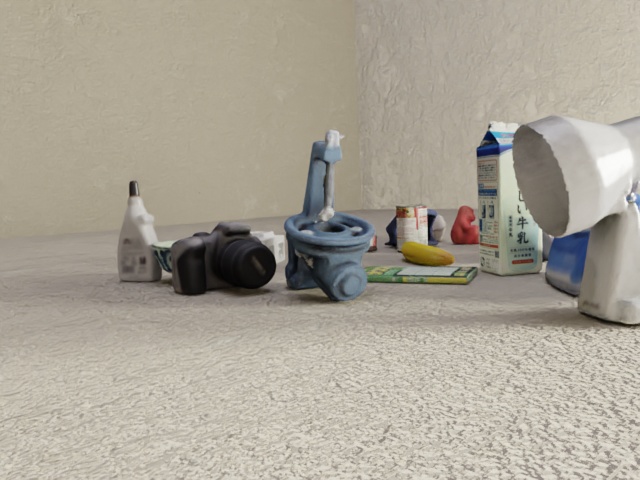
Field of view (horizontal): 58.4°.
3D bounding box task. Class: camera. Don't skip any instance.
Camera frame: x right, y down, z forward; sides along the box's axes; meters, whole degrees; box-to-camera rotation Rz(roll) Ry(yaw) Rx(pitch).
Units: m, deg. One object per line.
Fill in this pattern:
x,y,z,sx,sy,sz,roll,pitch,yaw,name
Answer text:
-0.135,0.025,0.848,0.143,0.101,0.136,-6,6,-31,camera

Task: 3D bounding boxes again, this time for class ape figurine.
0.349,-0.037,1.365,0.076,0.092,0.078,-2,5,7,ape figurine

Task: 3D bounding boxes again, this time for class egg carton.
0.250,-0.032,1.487,0.150,0.069,0.107,-1,5,14,egg carton

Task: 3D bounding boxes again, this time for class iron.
0.363,-0.009,0.764,0.118,0.141,0.258,-2,5,1,iron

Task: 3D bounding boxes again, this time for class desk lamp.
0.307,-0.027,0.587,0.203,0.213,0.118,-3,5,-2,desk lamp

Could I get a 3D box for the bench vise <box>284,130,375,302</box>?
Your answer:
-0.011,-0.034,0.789,0.122,0.220,0.206,-7,7,-39,bench vise

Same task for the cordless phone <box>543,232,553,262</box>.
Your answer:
0.362,-0.055,1.043,0.094,0.185,0.147,-4,5,-18,cordless phone

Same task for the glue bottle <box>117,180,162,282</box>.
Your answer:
-0.313,-0.016,0.984,0.078,0.173,0.037,0,6,22,glue bottle

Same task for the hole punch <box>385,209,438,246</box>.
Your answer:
0.212,-0.028,1.344,0.109,0.091,0.101,-4,5,-16,hole punch
